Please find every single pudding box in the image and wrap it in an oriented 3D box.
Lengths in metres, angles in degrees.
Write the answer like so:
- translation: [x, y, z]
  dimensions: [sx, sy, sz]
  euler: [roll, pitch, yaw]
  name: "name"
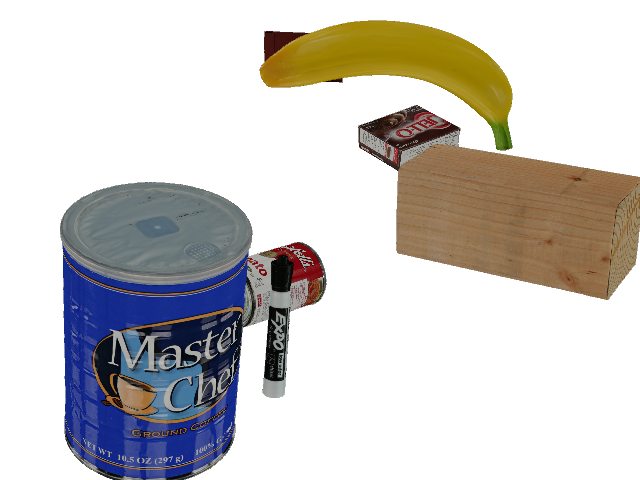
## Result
- translation: [0.122, -0.142, 1.470]
  dimensions: [0.113, 0.039, 0.090]
  euler: [-25, 40, -29]
  name: "pudding box"

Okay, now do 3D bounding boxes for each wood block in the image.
- translation: [0.182, -0.023, 0.991]
  dimensions: [0.206, 0.090, 0.090]
  euler: [13, 26, 28]
  name: "wood block"

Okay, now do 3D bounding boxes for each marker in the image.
- translation: [-0.035, 0.070, 0.876]
  dimensions: [0.020, 0.121, 0.020]
  euler: [4, 16, -1]
  name: "marker"

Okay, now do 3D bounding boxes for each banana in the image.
- translation: [0.058, -0.118, 0.743]
  dimensions: [0.197, 0.069, 0.037]
  euler: [13, -1, -17]
  name: "banana"

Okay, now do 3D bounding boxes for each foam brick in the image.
- translation: [-0.018, -0.196, 1.140]
  dimensions: [0.078, 0.051, 0.053]
  euler: [0, 12, -13]
  name: "foam brick"

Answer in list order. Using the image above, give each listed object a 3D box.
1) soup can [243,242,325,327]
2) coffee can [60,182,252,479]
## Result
- translation: [-0.054, 0.045, 1.087]
  dimensions: [0.102, 0.068, 0.069]
  euler: [-16, 11, -42]
  name: "soup can"
- translation: [-0.095, 0.051, 0.608]
  dimensions: [0.102, 0.140, 0.103]
  euler: [5, 29, -3]
  name: "coffee can"
